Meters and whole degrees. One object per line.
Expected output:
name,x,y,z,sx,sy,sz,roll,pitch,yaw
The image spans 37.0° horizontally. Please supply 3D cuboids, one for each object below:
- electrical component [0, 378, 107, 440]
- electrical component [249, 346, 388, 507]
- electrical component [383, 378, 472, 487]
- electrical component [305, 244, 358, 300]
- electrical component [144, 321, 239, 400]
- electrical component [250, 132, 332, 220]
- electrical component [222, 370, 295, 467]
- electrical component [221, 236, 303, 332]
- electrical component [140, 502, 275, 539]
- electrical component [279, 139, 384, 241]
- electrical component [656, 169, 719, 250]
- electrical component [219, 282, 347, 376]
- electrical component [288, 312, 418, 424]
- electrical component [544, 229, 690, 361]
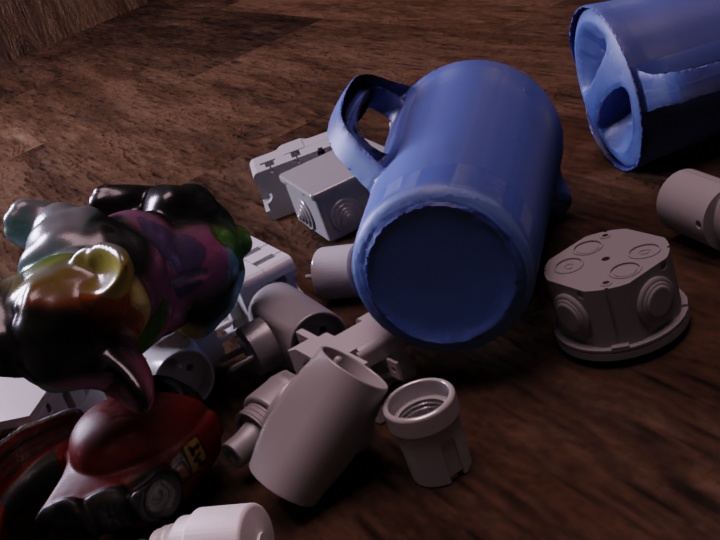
electrical component,-0.258,0.112,0.733,0.150,0.061,0.089,-13,25,15
electrical component,-0.016,0.086,0.603,0.044,0.077,0.079,34,7,22
electrical component,0.038,0.087,0.577,0.040,0.046,0.040,-16,24,7
electrical component,0.000,0.000,0.799,0.078,0.040,0.040,-6,28,29
electrical component,-0.122,0.058,0.765,0.079,0.043,0.077,-29,25,-21
electrical component,-0.055,-0.092,1.025,0.089,0.050,0.055,-21,24,-2
electrical component,-0.054,0.092,0.641,0.043,0.043,0.062,8,38,47
electrical component,-0.087,0.014,0.824,0.056,0.050,0.089,-28,25,-20
electrical component,-0.081,0.143,0.557,0.078,0.040,0.040,-10,26,22
electrical component,-0.012,-0.071,0.949,0.100,0.048,0.100,-26,25,-14
electrical component,0.233,-0.036,0.693,0.043,0.043,0.081,-25,24,-12
electrical component,-0.059,0.047,0.738,0.079,0.044,0.077,-28,25,-18
electrical component,-0.003,0.060,0.674,0.064,0.042,0.081,-27,25,-25
electrical component,0.151,0.015,0.639,0.080,0.051,0.080,-16,24,8
